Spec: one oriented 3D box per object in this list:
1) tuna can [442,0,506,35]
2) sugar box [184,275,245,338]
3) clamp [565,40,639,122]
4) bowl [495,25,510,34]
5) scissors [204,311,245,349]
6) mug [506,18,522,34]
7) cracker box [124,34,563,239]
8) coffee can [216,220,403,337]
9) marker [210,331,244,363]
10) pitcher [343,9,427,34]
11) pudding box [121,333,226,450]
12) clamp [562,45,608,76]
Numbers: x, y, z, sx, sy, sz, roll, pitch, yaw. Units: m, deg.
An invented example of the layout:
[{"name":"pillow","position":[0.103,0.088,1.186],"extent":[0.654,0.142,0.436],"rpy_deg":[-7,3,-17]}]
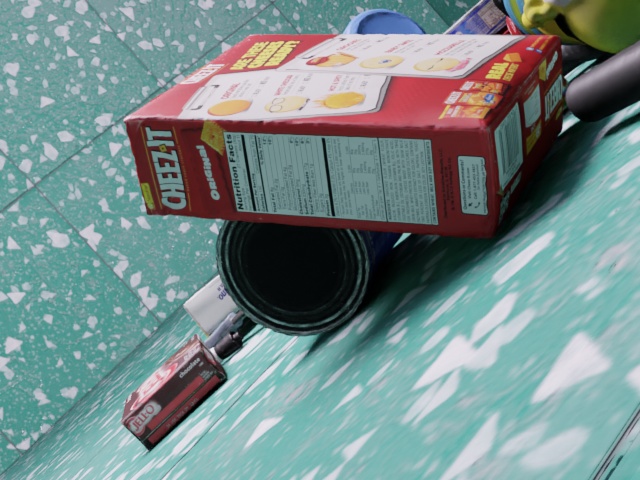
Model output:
[{"name":"tuna can","position":[0.156,-0.217,1.103],"extent":[0.086,0.034,0.086],"rpy_deg":[-41,4,4]},{"name":"sugar box","position":[-0.096,0.061,1.143],"extent":[0.093,0.048,0.176],"rpy_deg":[-40,-5,-9]},{"name":"clamp","position":[0.174,-0.093,0.462],"extent":[0.165,0.036,0.209],"rpy_deg":[-41,5,22]},{"name":"bowl","position":[0.159,-0.153,1.058],"extent":[0.162,0.055,0.162],"rpy_deg":[-42,4,3]},{"name":"scissors","position":[-0.100,0.094,1.016],"extent":[0.096,0.016,0.202],"rpy_deg":[-39,-6,-34]},{"name":"mug","position":[0.221,-0.218,0.976],"extent":[0.117,0.081,0.093],"rpy_deg":[-43,5,-17]},{"name":"cracker box","position":[0.021,-0.067,0.631],"extent":[0.214,0.072,0.164],"rpy_deg":[4,28,24]},{"name":"coffee can","position":[0.001,-0.009,0.735],"extent":[0.103,0.103,0.140],"rpy_deg":[-40,5,25]},{"name":"marker","position":[-0.118,0.127,1.006],"extent":[0.121,0.020,0.020],"rpy_deg":[-41,4,14]},{"name":"pitcher","position":[0.057,-0.161,1.284],"extent":[0.149,0.145,0.243],"rpy_deg":[-49,-6,-34]},{"name":"pudding box","position":[-0.127,0.129,0.928],"extent":[0.090,0.039,0.113],"rpy_deg":[-42,4,-5]},{"name":"clamp","position":[0.210,-0.167,0.827],"extent":[0.172,0.039,0.120],"rpy_deg":[-29,29,50]}]
